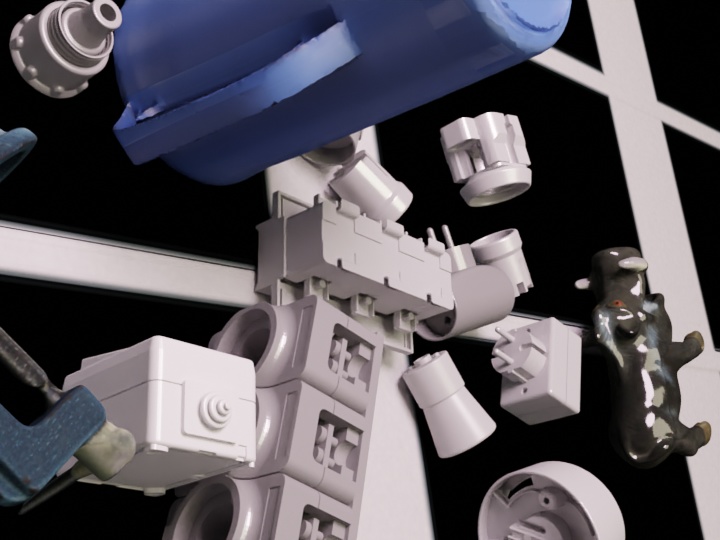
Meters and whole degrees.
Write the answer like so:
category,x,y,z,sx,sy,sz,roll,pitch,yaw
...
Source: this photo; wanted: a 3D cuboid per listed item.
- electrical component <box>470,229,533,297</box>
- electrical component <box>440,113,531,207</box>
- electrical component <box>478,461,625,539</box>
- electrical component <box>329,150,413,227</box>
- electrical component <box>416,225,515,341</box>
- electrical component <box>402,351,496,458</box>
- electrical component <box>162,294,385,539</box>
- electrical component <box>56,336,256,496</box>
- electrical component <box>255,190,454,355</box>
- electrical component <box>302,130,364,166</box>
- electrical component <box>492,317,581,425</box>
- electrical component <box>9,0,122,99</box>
category,x,y,z,sx,sy,sz,roll,pitch,yaw
electrical component,0.110,-0.003,0.830,0.040,0.040,0.046,-32,104,-51
electrical component,0.101,-0.085,0.844,0.078,0.058,0.057,-1,71,-49
electrical component,0.126,0.178,0.718,0.064,0.099,0.099,-11,82,-57
electrical component,0.007,-0.054,0.736,0.046,0.040,0.040,46,44,-17
electrical component,0.067,0.006,0.773,0.077,0.043,0.079,-12,82,-50
electrical component,0.057,0.088,0.727,0.044,0.044,0.065,-31,92,-51
electrical component,-0.048,0.097,0.562,0.062,0.089,0.150,34,50,-34
electrical component,-0.094,0.067,0.518,0.062,0.096,0.061,21,57,-42
electrical component,0.000,0.000,0.683,0.121,0.063,0.078,21,58,-42
electrical component,-0.014,-0.123,0.717,0.044,0.079,0.077,12,55,0
electrical component,0.125,0.068,0.807,0.077,0.047,0.065,34,50,-34
electrical component,-0.151,-0.122,0.568,0.048,0.062,0.048,24,56,-41
